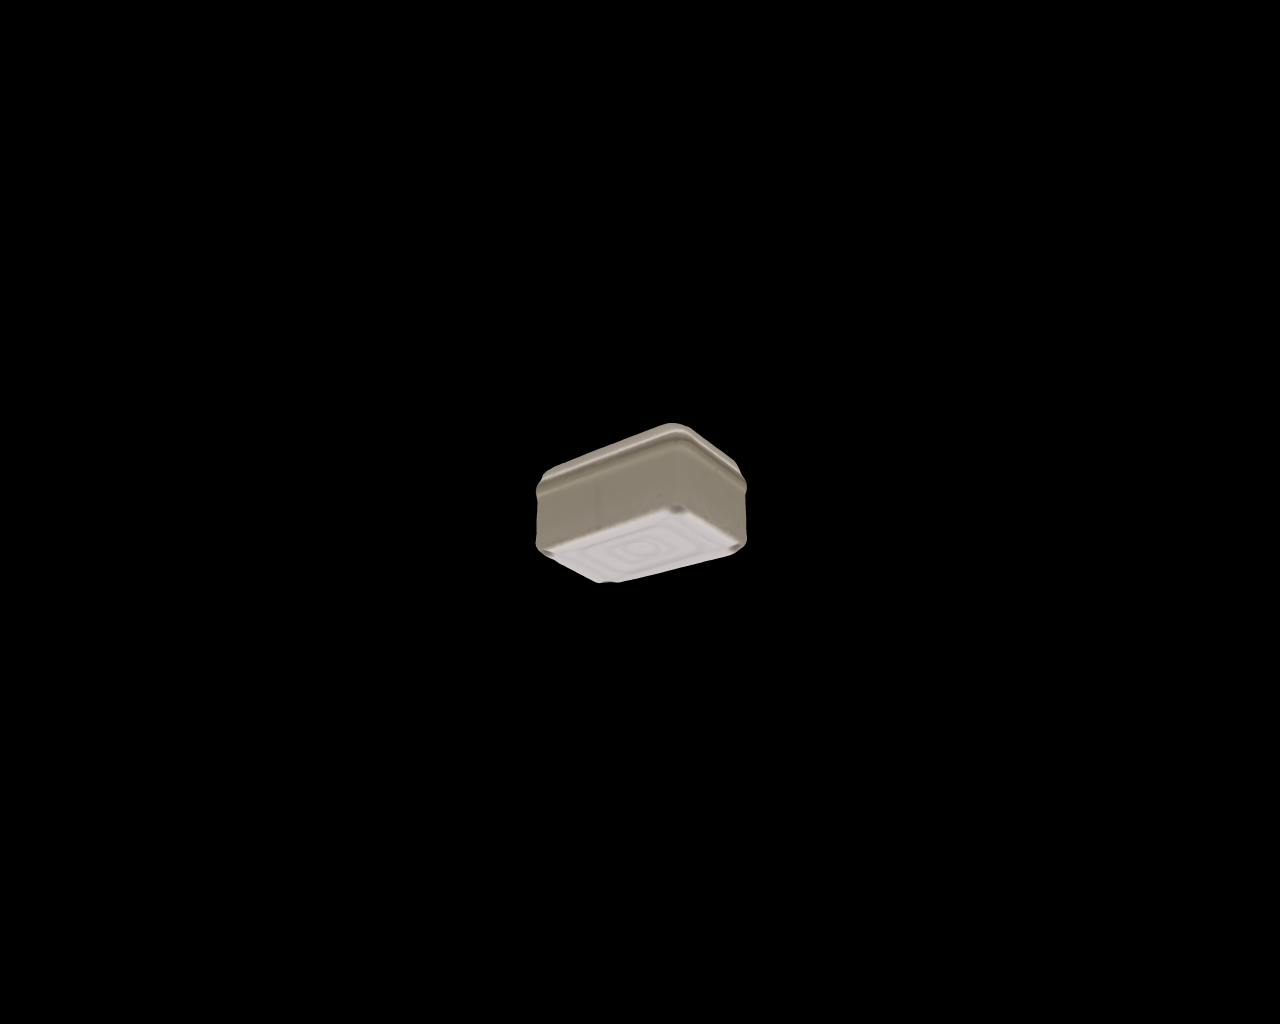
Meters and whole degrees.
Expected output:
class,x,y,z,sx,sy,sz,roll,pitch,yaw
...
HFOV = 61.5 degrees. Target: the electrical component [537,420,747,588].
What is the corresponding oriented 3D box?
class,x,y,z,sx,sy,sz,roll,pitch,yaw
electrical component,0.001,-0.003,0.650,0.113,0.057,0.078,-18,-32,31
